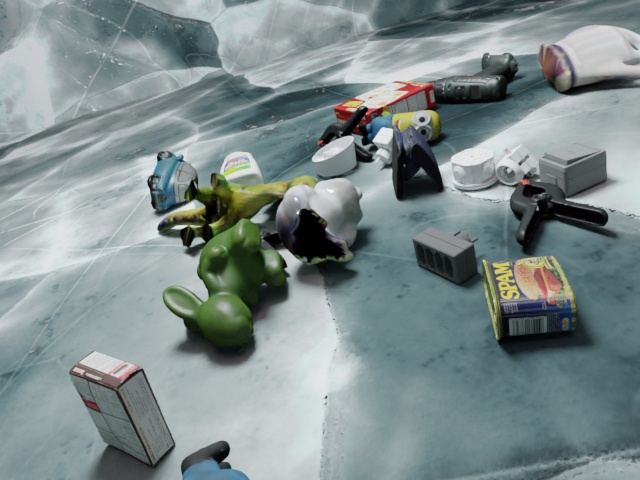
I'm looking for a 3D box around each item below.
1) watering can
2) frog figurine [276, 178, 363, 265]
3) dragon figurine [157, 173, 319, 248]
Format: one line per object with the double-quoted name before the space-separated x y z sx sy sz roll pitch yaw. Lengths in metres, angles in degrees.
"watering can" 0.638 -0.400 1.162 0.224 0.102 0.356 -17 40 7
"frog figurine" 0.003 -0.041 0.824 0.137 0.120 0.163 32 37 -13
"dragon figurine" -0.147 -0.068 1.012 0.244 0.122 0.408 -12 5 -36
